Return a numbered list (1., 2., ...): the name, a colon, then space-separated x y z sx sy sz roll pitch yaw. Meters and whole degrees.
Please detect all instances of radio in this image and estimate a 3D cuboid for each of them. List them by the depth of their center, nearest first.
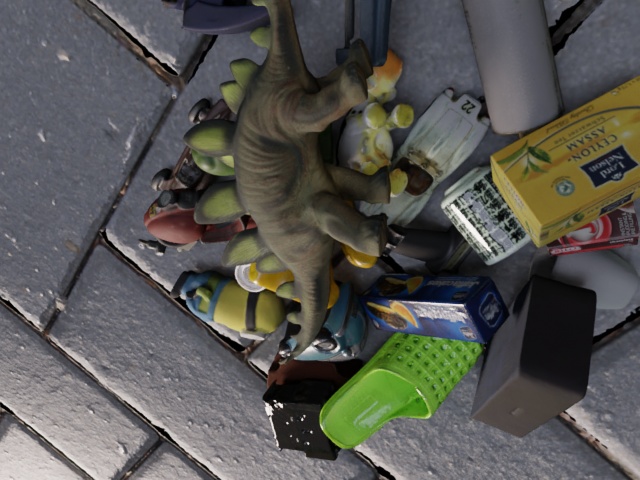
1. radio: 0.250 0.145 0.647 0.073 0.131 0.229 18 152 11

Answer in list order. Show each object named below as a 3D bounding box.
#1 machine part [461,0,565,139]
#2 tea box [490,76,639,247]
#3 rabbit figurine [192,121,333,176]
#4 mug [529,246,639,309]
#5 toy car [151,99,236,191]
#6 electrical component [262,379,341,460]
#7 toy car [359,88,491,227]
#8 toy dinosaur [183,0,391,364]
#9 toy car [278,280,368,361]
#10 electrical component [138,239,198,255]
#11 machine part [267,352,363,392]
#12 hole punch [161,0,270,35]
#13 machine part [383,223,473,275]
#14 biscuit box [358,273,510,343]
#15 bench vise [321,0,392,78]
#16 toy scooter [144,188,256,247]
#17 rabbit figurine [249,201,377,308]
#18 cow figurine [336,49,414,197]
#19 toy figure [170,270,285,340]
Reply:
1. machine part: 0.201 -0.203 0.565 0.079 0.079 0.243 -11 112 26
2. tea box: 0.275 -0.078 0.550 0.170 0.068 0.098 -29 61 6
3. rabbit figurine: -0.069 -0.126 0.666 0.170 0.159 0.121 -2 115 2
4. mug: 0.317 0.051 0.650 0.107 0.081 0.109 18 114 5
5. toy car: -0.176 -0.112 0.776 0.089 0.053 0.202 42 124 1
6. electrical component: -0.013 0.281 0.845 0.134 0.058 0.114 -5 114 25
7. toy car: 0.125 -0.093 0.664 0.073 0.056 0.201 37 123 0
8. toy dinosaur: -0.026 -0.043 0.563 0.199 0.105 0.470 -1 118 16
9. toy car: 0.016 0.138 0.802 0.103 0.109 0.161 35 135 -21
10. electrical component: -0.229 -0.006 0.828 0.078 0.045 0.102 31 147 -24
11. machine part: -0.004 0.247 0.891 0.180 0.056 0.179 9 118 18
12. hole punch: -0.101 -0.273 0.621 0.116 0.142 0.092 -31 106 19
13. machine part: 0.139 0.009 0.692 0.139 0.039 0.084 9 133 -26
14. biscuit box: 0.140 0.084 0.695 0.203 0.059 0.062 -6 117 56
15. bench vise: 0.051 -0.278 0.540 0.224 0.129 0.240 14 113 33
16. toy scooter: -0.146 -0.041 0.733 0.184 0.075 0.135 1 157 -15
17. rabbit figurine: -0.001 -0.002 0.721 0.162 0.122 0.173 21 89 2
18. cow figurine: 0.058 -0.136 0.642 0.098 0.068 0.167 8 93 60
19. toy figure: -0.144 0.096 0.853 0.180 0.082 0.089 24 124 11
